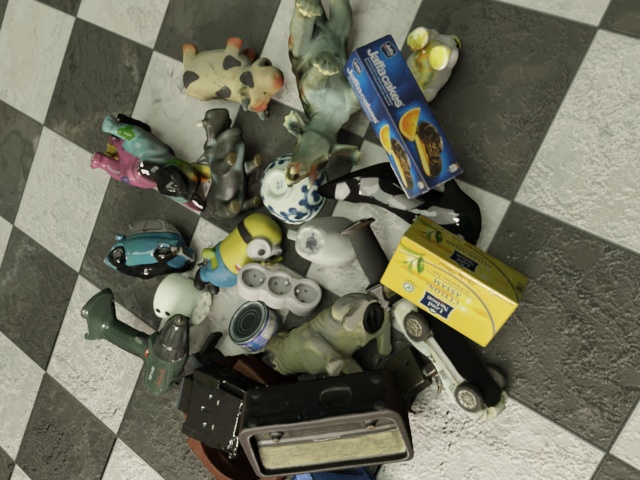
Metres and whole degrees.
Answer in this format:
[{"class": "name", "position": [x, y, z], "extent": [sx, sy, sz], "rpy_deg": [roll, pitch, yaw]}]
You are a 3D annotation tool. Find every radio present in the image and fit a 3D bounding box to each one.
[{"class": "radio", "position": [0.008, 0.257, 0.750], "extent": [0.230, 0.073, 0.130], "rpy_deg": [-11, 129, 6]}]

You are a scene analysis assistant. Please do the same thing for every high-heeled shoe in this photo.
[{"class": "high-heeled shoe", "position": [0.115, -0.042, 0.808], "extent": [0.249, 0.086, 0.145], "rpy_deg": [-7, 106, 37]}]

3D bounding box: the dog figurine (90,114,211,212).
[{"class": "dog figurine", "position": [-0.298, -0.138, 1.000], "extent": [0.219, 0.192, 0.108], "rpy_deg": [26, 100, -10]}]

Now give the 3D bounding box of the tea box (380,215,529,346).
[{"class": "tea box", "position": [0.180, 0.054, 0.734], "extent": [0.170, 0.068, 0.098], "rpy_deg": [30, 132, 14]}]

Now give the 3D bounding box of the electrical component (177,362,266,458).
[{"class": "electrical component", "position": [-0.164, 0.263, 0.854], "extent": [0.134, 0.058, 0.114], "rpy_deg": [15, 94, 26]}]

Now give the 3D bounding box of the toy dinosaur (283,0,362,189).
[{"class": "toy dinosaur", "position": [0.000, -0.267, 0.830], "extent": [0.192, 0.131, 0.405], "rpy_deg": [136, 133, -60]}]

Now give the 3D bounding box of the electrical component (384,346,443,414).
[{"class": "electrical component", "position": [0.137, 0.208, 0.805], "extent": [0.102, 0.045, 0.078], "rpy_deg": [-46, 42, 17]}]

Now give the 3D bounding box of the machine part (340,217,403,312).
[{"class": "machine part", "position": [0.086, 0.032, 0.804], "extent": [0.039, 0.084, 0.139], "rpy_deg": [-29, 90, 50]}]

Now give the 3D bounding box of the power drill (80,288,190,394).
[{"class": "power drill", "position": [-0.325, 0.169, 0.969], "extent": [0.207, 0.086, 0.231], "rpy_deg": [24, 132, 9]}]

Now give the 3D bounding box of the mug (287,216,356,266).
[{"class": "mug", "position": [-0.002, -0.003, 0.838], "extent": [0.110, 0.107, 0.080], "rpy_deg": [20, 97, 23]}]

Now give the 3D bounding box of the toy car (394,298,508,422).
[{"class": "toy car", "position": [0.185, 0.160, 0.757], "extent": [0.202, 0.073, 0.056], "rpy_deg": [54, 139, 17]}]

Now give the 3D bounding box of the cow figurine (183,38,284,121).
[{"class": "cow figurine", "position": [-0.152, -0.275, 0.930], "extent": [0.195, 0.085, 0.127], "rpy_deg": [5, 86, 25]}]

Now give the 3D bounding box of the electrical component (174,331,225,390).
[{"class": "electrical component", "position": [-0.200, 0.223, 0.960], "extent": [0.048, 0.075, 0.119], "rpy_deg": [41, 104, 22]}]

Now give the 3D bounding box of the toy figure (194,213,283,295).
[{"class": "toy figure", "position": [-0.144, 0.024, 0.927], "extent": [0.180, 0.082, 0.089], "rpy_deg": [-32, 77, 26]}]

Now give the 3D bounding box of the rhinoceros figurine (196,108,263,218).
[{"class": "rhinoceros figurine", "position": [-0.160, -0.132, 0.932], "extent": [0.112, 0.073, 0.190], "rpy_deg": [6, 107, 45]}]

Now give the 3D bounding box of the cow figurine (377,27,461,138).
[{"class": "cow figurine", "position": [0.140, -0.221, 0.785], "extent": [0.068, 0.098, 0.167], "rpy_deg": [41, 126, 16]}]

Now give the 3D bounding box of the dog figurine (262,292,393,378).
[{"class": "dog figurine", "position": [0.005, 0.142, 0.851], "extent": [0.191, 0.121, 0.172], "rpy_deg": [7, 52, 47]}]

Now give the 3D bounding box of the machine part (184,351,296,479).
[{"class": "machine part", "position": [-0.116, 0.308, 0.909], "extent": [0.202, 0.087, 0.201], "rpy_deg": [39, 106, 23]}]

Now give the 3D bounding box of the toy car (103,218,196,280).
[{"class": "toy car", "position": [-0.315, 0.010, 1.005], "extent": [0.162, 0.109, 0.103], "rpy_deg": [-10, 67, 18]}]

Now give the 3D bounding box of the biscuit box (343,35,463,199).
[{"class": "biscuit box", "position": [0.105, -0.158, 0.699], "extent": [0.063, 0.059, 0.202], "rpy_deg": [-29, 90, -17]}]
